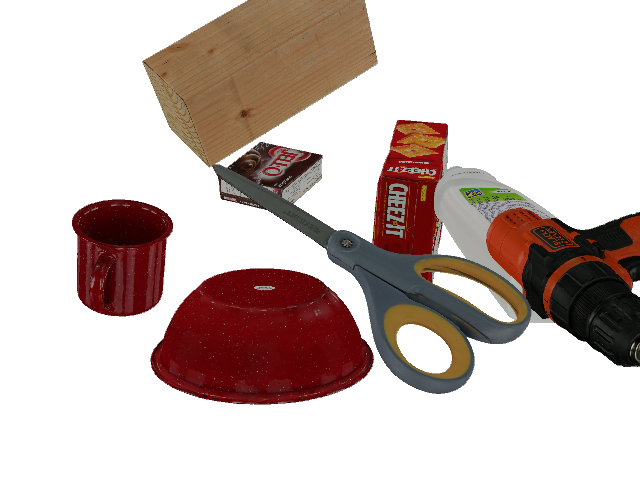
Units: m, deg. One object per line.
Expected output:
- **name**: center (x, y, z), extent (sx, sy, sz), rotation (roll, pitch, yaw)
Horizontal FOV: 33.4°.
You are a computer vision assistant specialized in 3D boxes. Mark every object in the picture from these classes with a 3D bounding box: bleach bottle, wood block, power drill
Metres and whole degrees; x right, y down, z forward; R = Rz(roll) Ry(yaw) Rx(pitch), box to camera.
- **bleach bottle**: center (0.175, -0.011, 1.002), extent (0.102, 0.068, 0.251), rotation (0, 25, -13)
- **wood block**: center (-0.056, -0.176, 1.057), extent (0.206, 0.091, 0.090), rotation (-33, 49, -14)
- **power drill**: center (0.231, 0.017, 0.734), extent (0.187, 0.057, 0.184), rotation (-9, 28, -16)

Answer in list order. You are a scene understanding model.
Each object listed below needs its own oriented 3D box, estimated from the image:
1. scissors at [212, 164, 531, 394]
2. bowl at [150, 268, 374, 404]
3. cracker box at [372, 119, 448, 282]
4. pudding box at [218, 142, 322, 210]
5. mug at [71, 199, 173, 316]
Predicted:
- **scissors**: center (0.014, 0.021, 0.583), extent (0.202, 0.096, 0.016), rotation (20, -40, 10)
- **bowl**: center (-0.041, 0.059, 0.765), extent (0.162, 0.055, 0.162), rotation (1, 16, 0)
- **cracker box**: center (0.103, -0.031, 1.223), extent (0.072, 0.164, 0.213), rotation (6, 23, 8)
- **pudding box**: center (-0.061, -0.079, 1.320), extent (0.090, 0.039, 0.113), rotation (13, 34, 23)
- **mug**: center (-0.190, 0.024, 0.999), extent (0.093, 0.081, 0.117), rotation (10, 29, 3)
